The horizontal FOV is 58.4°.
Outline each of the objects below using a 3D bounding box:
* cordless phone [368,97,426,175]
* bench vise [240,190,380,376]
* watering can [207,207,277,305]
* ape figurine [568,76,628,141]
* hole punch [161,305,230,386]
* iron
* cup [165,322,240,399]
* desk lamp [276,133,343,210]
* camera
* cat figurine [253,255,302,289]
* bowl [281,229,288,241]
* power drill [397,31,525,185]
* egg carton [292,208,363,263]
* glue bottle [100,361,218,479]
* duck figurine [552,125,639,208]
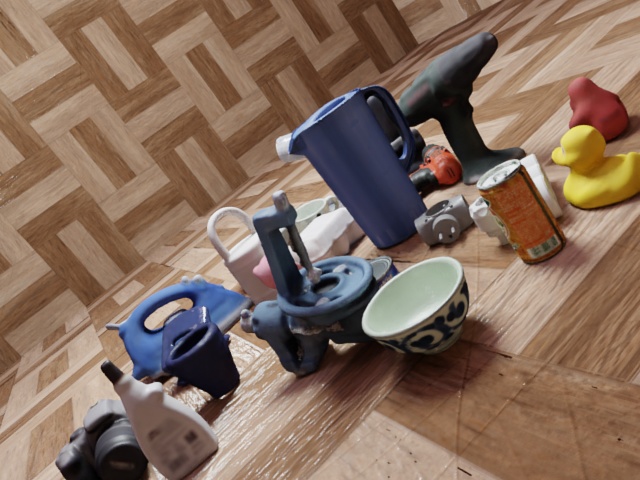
[{"bbox_3d":[0.129,-0.201,1.178,0.148,0.185,0.094,-38,16,-9],"label":"cordless phone"},{"bbox_3d":[-0.034,0.059,0.690,0.207,0.220,0.121,-32,16,14],"label":"bench vise"},{"bbox_3d":[-0.122,0.022,1.039,0.172,0.194,0.101,-26,19,33],"label":"watering can"},{"bbox_3d":[0.368,-0.180,0.775,0.077,0.092,0.076,-33,16,12],"label":"ape figurine"},{"bbox_3d":[-0.220,0.179,0.983,0.108,0.091,0.101,-32,16,15],"label":"hole punch"},{"bbox_3d":[-0.269,0.146,1.090,0.258,0.141,0.118,-38,16,-5],"label":"iron"},{"bbox_3d":[-0.163,0.179,0.850,0.091,0.095,0.117,-33,16,12],"label":"cup"},{"bbox_3d":[0.014,-0.168,1.271,0.203,0.214,0.118,-29,17,23],"label":"desk lamp"},{"bbox_3d":[-0.295,0.291,0.795,0.143,0.101,0.136,-40,16,-14],"label":"camera"},{"bbox_3d":[-0.054,0.058,0.932,0.067,0.118,0.127,-43,17,-23],"label":"cat figurine"},{"bbox_3d":[-0.113,0.027,1.232,0.167,0.075,0.167,-33,16,11],"label":"bowl"},{"bbox_3d":[0.229,-0.197,0.903,0.076,0.209,0.229,-45,18,-28],"label":"power drill"},{"bbox_3d":[0.010,0.004,1.047,0.107,0.069,0.150,-18,23,48],"label":"egg carton"},{"bbox_3d":[-0.204,0.211,0.696,0.078,0.173,0.037,-38,16,-7],"label":"glue bottle"},{"bbox_3d":[0.310,-0.090,0.645,0.078,0.086,0.104,-42,17,-21],"label":"duck figurine"}]
